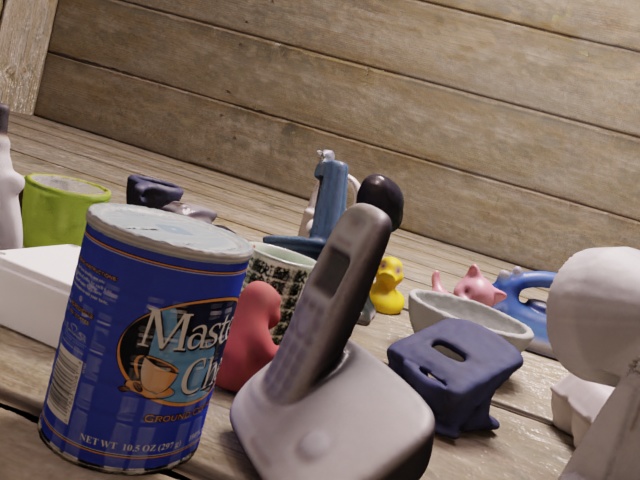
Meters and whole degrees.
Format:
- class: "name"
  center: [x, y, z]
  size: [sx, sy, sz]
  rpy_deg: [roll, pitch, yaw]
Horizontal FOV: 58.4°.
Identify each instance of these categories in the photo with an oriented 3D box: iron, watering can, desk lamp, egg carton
- class: "iron"
  center: [0.373, 0.113, 0.981]
  size: [0.258, 0.141, 0.118]
  rpy_deg: [16, 8, -3]
- class: "watering can"
  center: [0.016, -0.025, 1.013]
  size: [0.101, 0.194, 0.173]
  rpy_deg: [16, 8, -1]
- class: "desk lamp"
  center: [0.265, 0.120, 0.444]
  size: [0.118, 0.213, 0.202]
  rpy_deg: [13, 8, -22]
- class: "egg carton"
  center: [0.302, 0.188, 0.572]
  size: [0.107, 0.069, 0.150]
  rpy_deg: [16, 8, -6]

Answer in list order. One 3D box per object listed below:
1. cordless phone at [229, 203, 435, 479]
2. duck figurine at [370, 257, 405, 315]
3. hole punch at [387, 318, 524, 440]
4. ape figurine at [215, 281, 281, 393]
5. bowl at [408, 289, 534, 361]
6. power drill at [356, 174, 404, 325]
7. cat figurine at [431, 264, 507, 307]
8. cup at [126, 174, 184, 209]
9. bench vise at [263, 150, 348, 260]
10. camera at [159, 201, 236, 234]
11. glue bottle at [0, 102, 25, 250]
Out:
- class: "cordless phone"
  center: [0.018, 0.072, 0.369]
  size: [0.094, 0.185, 0.147]
  rpy_deg: [11, 9, -32]
- class: "duck figurine"
  center: [0.110, 0.069, 0.947]
  size: [0.077, 0.086, 0.105]
  rpy_deg: [18, 8, 9]
- class: "hole punch"
  center: [0.125, 0.127, 0.555]
  size: [0.101, 0.091, 0.108]
  rpy_deg: [11, 10, -37]
- class: "ape figurine"
  center: [-0.058, 0.081, 0.493]
  size: [0.076, 0.092, 0.077]
  rpy_deg: [9, 11, -44]
- class: "bowl"
  center: [0.186, 0.126, 0.750]
  size: [0.167, 0.075, 0.167]
  rpy_deg: [16, 8, -2]
- class: "power drill"
  center: [0.070, 0.009, 0.831]
  size: [0.075, 0.208, 0.230]
  rpy_deg: [18, 8, 10]
- class: "cat figurine"
  center: [0.224, 0.091, 0.916]
  size: [0.067, 0.118, 0.127]
  rpy_deg: [8, 11, -46]
- class: "cup"
  center: [-0.283, -0.051, 0.939]
  size: [0.091, 0.095, 0.118]
  rpy_deg: [17, 8, 2]
- class: "bench vise"
  center: [0.015, 0.004, 0.712]
  size: [0.122, 0.220, 0.206]
  rpy_deg: [9, 11, -45]
- class: "camera"
  center: [-0.156, 0.007, 0.777]
  size: [0.142, 0.101, 0.137]
  rpy_deg: [21, 9, 29]
- class: "glue bottle"
  center: [-0.302, -0.038, 0.516]
  size: [0.078, 0.173, 0.037]
  rpy_deg: [12, 9, -29]
